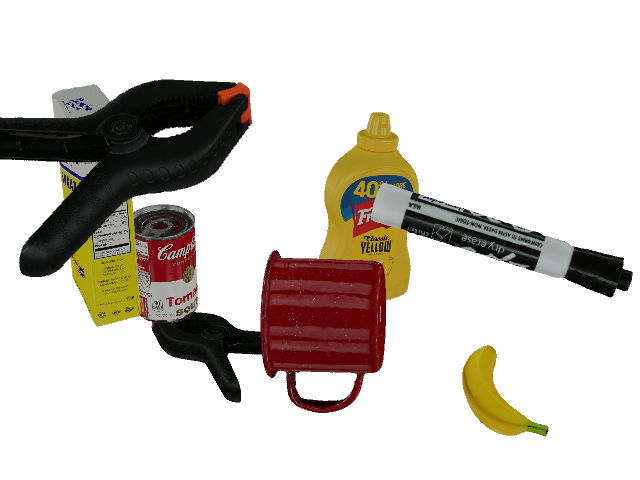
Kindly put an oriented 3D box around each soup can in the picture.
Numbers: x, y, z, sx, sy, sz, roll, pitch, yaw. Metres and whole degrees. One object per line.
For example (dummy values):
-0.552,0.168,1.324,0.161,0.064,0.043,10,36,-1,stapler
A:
-0.159,0.024,1.081,0.068,0.102,0.068,1,30,-1,soup can

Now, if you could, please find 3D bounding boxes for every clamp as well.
-0.124,-0.056,0.618,0.171,0.120,0.039,-30,-27,-27,clamp
-0.126,0.127,1.262,0.210,0.036,0.164,15,23,25,clamp

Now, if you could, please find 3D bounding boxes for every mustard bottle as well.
0.050,-0.034,1.076,0.096,0.192,0.058,-2,21,-19,mustard bottle

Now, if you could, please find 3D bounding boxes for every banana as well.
0.205,0.181,1.278,0.069,0.037,0.198,9,23,-15,banana

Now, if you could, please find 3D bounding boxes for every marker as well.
0.083,0.000,0.491,0.121,0.020,0.020,18,3,9,marker

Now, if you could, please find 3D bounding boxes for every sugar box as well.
-0.184,-0.029,0.873,0.048,0.176,0.093,-14,30,-21,sugar box

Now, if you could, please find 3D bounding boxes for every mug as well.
0.004,0.067,0.774,0.081,0.117,0.093,1,-4,8,mug
